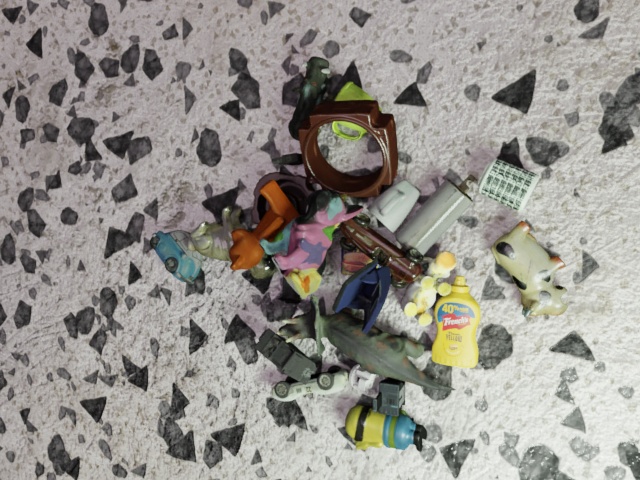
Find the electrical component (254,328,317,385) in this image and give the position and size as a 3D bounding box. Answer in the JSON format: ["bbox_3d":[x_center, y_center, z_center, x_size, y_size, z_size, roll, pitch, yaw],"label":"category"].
[{"bbox_3d":[-0.084,0.261,1.232,0.134,0.114,0.058,32,79,39],"label":"electrical component"}]

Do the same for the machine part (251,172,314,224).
[{"bbox_3d":[-0.079,-0.078,1.287,0.180,0.056,0.179,1,94,20],"label":"machine part"}]

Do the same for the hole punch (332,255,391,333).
[{"bbox_3d":[0.101,0.114,1.110,0.092,0.116,0.142,36,137,20],"label":"hole punch"}]

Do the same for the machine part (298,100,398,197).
[{"bbox_3d":[0.063,-0.194,1.164,0.201,0.087,0.201,3,127,20],"label":"machine part"}]

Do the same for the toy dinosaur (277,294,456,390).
[{"bbox_3d":[0.100,0.229,1.161,0.405,0.192,0.131,24,103,21],"label":"toy dinosaur"}]

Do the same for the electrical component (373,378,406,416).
[{"bbox_3d":[0.154,0.345,1.186,0.048,0.119,0.074,1,91,21],"label":"electrical component"}]

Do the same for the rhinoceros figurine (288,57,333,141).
[{"bbox_3d":[-0.026,-0.320,1.226,0.073,0.112,0.190,26,109,20],"label":"rhinoceros figurine"}]

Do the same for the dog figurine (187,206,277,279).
[{"bbox_3d":[-0.214,0.036,1.309,0.172,0.121,0.190,-33,82,19],"label":"dog figurine"}]

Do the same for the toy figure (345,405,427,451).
[{"bbox_3d":[0.145,0.420,1.209,0.180,0.082,0.089,-1,99,27],"label":"toy figure"}]

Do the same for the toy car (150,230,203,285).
[{"bbox_3d":[-0.356,0.030,1.382,0.103,0.109,0.162,-38,67,-4],"label":"toy car"}]

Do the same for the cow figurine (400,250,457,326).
[{"bbox_3d":[0.235,0.095,1.164,0.068,0.098,0.167,29,95,-10],"label":"cow figurine"}]

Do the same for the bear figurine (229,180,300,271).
[{"bbox_3d":[-0.141,-0.025,1.206,0.196,0.120,0.132,-36,88,2],"label":"bear figurine"}]

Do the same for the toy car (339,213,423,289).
[{"bbox_3d":[0.125,0.022,1.146,0.202,0.053,0.089,36,127,11],"label":"toy car"}]

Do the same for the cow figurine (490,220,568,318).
[{"bbox_3d":[0.426,0.071,1.088,0.127,0.085,0.195,-41,81,12],"label":"cow figurine"}]

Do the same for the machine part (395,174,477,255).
[{"bbox_3d":[0.244,-0.045,1.155,0.079,0.079,0.243,44,106,13],"label":"machine part"}]

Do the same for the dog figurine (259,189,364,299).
[{"bbox_3d":[-0.002,-0.003,1.141,0.219,0.191,0.109,-37,36,-6],"label":"dog figurine"}]

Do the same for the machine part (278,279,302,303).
[{"bbox_3d":[-0.058,0.088,1.297,0.084,0.039,0.138,17,97,14],"label":"machine part"}]

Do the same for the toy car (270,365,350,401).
[{"bbox_3d":[-0.024,0.343,1.276,0.202,0.073,0.056,-17,86,21],"label":"toy car"}]

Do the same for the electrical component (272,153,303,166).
[{"bbox_3d":[-0.062,-0.191,1.270,0.094,0.063,0.021,-5,91,20],"label":"electrical component"}]

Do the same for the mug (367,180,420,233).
[{"bbox_3d":[0.164,-0.083,1.172,0.081,0.109,0.107,43,93,16],"label":"mug"}]
